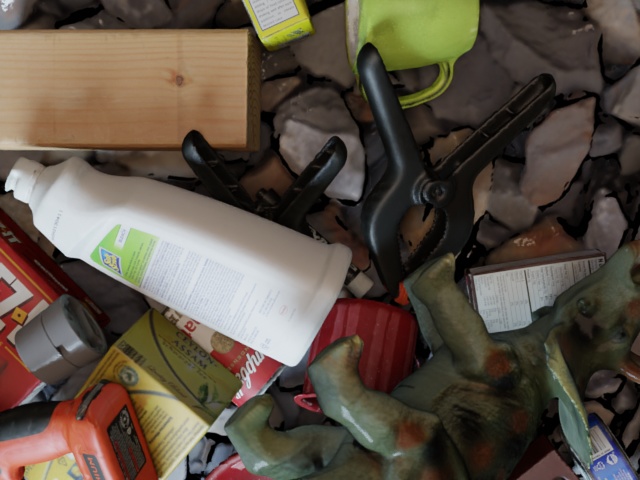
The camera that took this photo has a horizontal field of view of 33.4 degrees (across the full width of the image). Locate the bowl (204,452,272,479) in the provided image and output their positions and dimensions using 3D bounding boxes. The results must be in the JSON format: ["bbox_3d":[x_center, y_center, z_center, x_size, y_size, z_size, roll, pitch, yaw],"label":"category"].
[{"bbox_3d":[-0.026,0.244,0.864,0.162,0.055,0.162,-1,84,13],"label":"bowl"}]

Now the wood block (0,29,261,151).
[{"bbox_3d":[-0.154,-0.116,0.840,0.206,0.090,0.091,1,93,4],"label":"wood block"}]

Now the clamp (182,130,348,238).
[{"bbox_3d":[-0.033,-0.016,0.822,0.120,0.039,0.171,0,133,10],"label":"clamp"}]

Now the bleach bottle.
[{"bbox_3d":[-0.109,-0.001,0.787,0.251,0.068,0.103,26,128,-3],"label":"bleach bottle"}]

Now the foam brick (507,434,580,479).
[{"bbox_3d":[0.168,0.202,0.846,0.078,0.051,0.053,-40,91,1],"label":"foam brick"}]

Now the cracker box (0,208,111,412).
[{"bbox_3d":[-0.308,0.086,0.871,0.214,0.072,0.164,-45,92,5],"label":"cracker box"}]

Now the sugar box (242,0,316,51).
[{"bbox_3d":[-0.058,-0.237,0.824,0.048,0.093,0.176,-22,93,3],"label":"sugar box"}]

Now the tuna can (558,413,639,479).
[{"bbox_3d":[0.224,0.180,0.840,0.034,0.086,0.086,-30,92,3],"label":"tuna can"}]

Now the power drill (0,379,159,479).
[{"bbox_3d":[-0.219,0.180,0.797,0.188,0.057,0.184,-8,114,17],"label":"power drill"}]

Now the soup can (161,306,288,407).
[{"bbox_3d":[-0.076,0.080,0.860,0.102,0.068,0.068,41,95,1],"label":"soup can"}]

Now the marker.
[{"bbox_3d":[-0.006,0.001,0.874,0.121,0.020,0.020,43,95,0],"label":"marker"}]

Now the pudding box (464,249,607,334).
[{"bbox_3d":[0.179,0.060,0.859,0.113,0.039,0.090,-9,92,2],"label":"pudding box"}]

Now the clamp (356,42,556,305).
[{"bbox_3d":[0.095,-0.048,0.836,0.164,0.036,0.210,0,114,-16],"label":"clamp"}]

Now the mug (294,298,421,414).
[{"bbox_3d":[0.041,0.099,0.844,0.117,0.093,0.081,25,67,-37],"label":"mug"}]
